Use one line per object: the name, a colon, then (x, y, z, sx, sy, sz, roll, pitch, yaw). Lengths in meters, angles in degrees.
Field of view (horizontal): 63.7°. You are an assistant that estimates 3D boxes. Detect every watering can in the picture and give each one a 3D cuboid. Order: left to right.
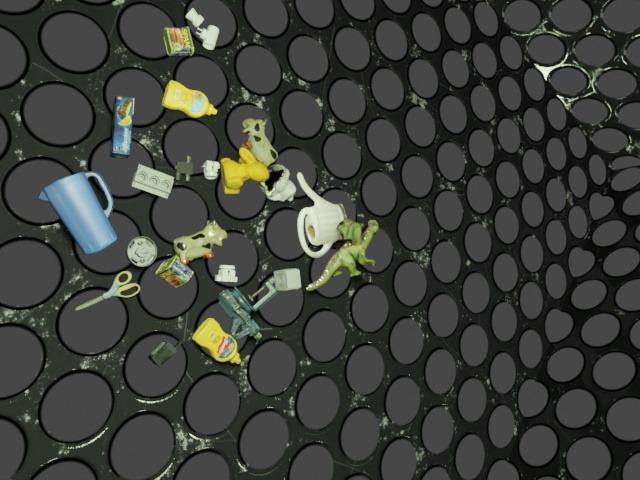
watering can: (0.006, -0.104, 2.060, 0.225, 0.345, 0.104, -9, 9, -33)

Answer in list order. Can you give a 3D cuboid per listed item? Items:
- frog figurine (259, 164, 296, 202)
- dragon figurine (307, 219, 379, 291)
frog figurine: (-0.157, -0.217, 2.000, 0.123, 0.138, 0.158, 14, -3, 25)
dragon figurine: (0.100, 0.031, 2.057, 0.415, 0.239, 0.123, -24, 27, -35)
